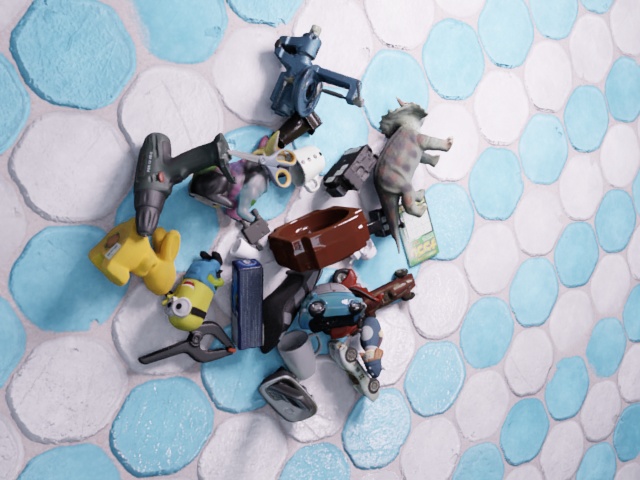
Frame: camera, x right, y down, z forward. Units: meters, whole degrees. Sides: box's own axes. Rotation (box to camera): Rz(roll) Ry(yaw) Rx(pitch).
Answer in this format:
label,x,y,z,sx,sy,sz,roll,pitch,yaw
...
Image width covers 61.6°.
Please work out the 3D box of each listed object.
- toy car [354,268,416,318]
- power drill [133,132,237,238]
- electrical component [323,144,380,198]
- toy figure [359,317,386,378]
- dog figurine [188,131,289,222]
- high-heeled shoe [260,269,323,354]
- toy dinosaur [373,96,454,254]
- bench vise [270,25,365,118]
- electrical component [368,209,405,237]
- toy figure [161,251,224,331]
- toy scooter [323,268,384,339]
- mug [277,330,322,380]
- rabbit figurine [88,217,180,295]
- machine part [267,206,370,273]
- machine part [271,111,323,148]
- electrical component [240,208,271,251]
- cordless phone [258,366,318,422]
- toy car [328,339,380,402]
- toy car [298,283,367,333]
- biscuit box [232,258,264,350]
label,x,y,z,sx,sy,sz,roll,pitch,yaw
toy car,0.179,0.145,1.435,0.202,0.053,0.089,-22,101,-23
power drill,-0.276,-0.125,1.086,0.207,0.086,0.232,-17,62,10
electrical component,0.070,-0.164,1.318,0.058,0.115,0.134,42,75,-20
toy figure,0.129,0.270,1.350,0.058,0.064,0.154,18,48,-19
dog figurine,-0.170,-0.158,1.201,0.191,0.108,0.219,30,76,-24
high-heeled shoe,-0.070,0.155,1.313,0.145,0.086,0.248,-1,115,-58
toy dinosaur,0.204,-0.185,1.365,0.192,0.131,0.404,23,81,-2
bench vise,0.000,-0.367,1.218,0.241,0.128,0.223,24,80,18
electrical component,0.161,-0.044,1.412,0.119,0.048,0.074,-27,105,-23
toy figure,-0.265,0.111,1.167,0.089,0.082,0.180,43,53,-25
toy scooter,0.085,0.167,1.348,0.135,0.075,0.183,13,83,9
mug,-0.043,0.281,1.320,0.109,0.081,0.107,-31,119,-30
rabbit figurine,-0.366,0.040,1.124,0.173,0.122,0.162,51,62,-36
machine part,-0.003,-0.004,1.243,0.201,0.201,0.087,-27,108,-24
machine part,-0.058,-0.269,1.287,0.139,0.039,0.084,-39,115,-21
electrical component,-0.149,-0.023,1.266,0.063,0.021,0.094,-36,108,-21
cordless phone,-0.049,0.379,1.259,0.089,0.184,0.146,-46,112,-22
toy car,0.088,0.334,1.388,0.056,0.074,0.201,-43,111,-19
toy car,0.024,0.151,1.272,0.162,0.109,0.103,-8,57,-5
biscuit box,-0.166,0.145,1.229,0.063,0.059,0.202,-5,108,-26
